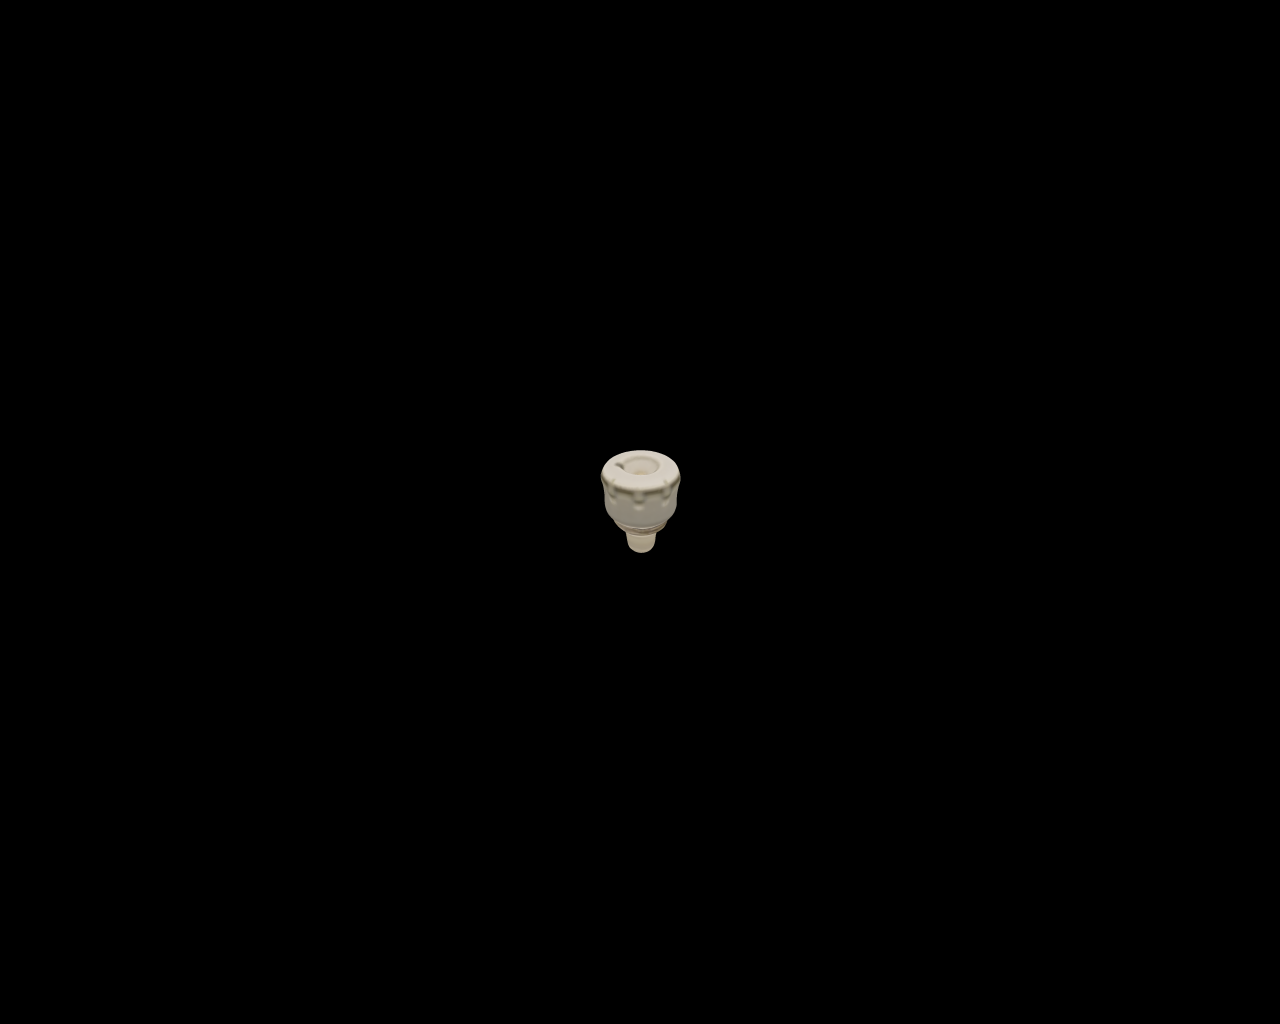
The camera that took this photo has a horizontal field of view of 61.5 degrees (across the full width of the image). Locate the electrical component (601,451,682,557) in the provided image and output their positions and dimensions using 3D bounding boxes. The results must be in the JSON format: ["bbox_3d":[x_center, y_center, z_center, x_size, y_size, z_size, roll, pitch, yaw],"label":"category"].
[{"bbox_3d":[0.001,-0.003,0.650,0.048,0.062,0.048,0,33,0],"label":"electrical component"}]
